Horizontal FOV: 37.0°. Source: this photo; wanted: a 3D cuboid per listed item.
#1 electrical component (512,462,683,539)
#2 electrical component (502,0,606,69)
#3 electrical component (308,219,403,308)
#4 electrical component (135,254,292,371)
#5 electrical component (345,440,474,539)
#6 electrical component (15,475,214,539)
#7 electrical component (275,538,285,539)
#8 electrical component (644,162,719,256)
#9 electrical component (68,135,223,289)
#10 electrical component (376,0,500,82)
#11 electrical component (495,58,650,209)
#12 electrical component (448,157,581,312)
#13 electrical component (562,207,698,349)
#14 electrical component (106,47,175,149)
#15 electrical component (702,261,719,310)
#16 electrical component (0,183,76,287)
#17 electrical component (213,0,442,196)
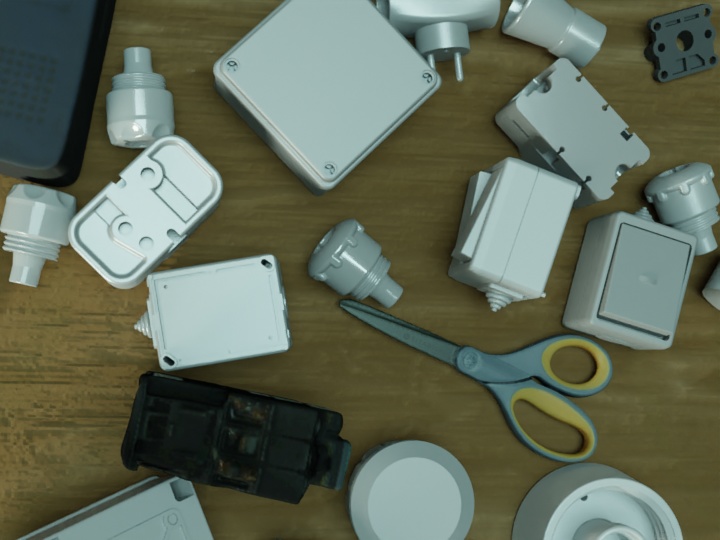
[{"bbox_3d":[0.162,0.186,0.716,0.108,0.060,0.108,1,86,-10],"label":"electrical component"},{"bbox_3d":[0.138,-0.169,0.750,0.065,0.044,0.044,28,82,-11],"label":"electrical component"},{"bbox_3d":[0.000,0.000,0.712,0.062,0.048,0.048,39,80,-12],"label":"electrical component"},{"bbox_3d":[-0.094,0.028,0.687,0.096,0.061,0.061,-9,88,-2],"label":"electrical component"},{"bbox_3d":[0.030,0.150,0.701,0.080,0.051,0.080,1,86,-10],"label":"electrical component"},{"bbox_3d":[-0.139,0.192,0.645,0.109,0.056,0.108,-21,89,-40],"label":"electrical component"},{"bbox_3d":[-0.041,0.212,0.670,0.051,0.080,0.080,16,83,-13],"label":"electrical component"},{"bbox_3d":[0.232,-0.041,0.755,0.048,0.048,0.062,-25,97,-11],"label":"electrical component"},{"bbox_3d":[-0.135,-0.035,0.682,0.053,0.059,0.095,45,80,-4],"label":"electrical component"},{"bbox_3d":[0.055,-0.166,0.733,0.077,0.043,0.079,-6,87,-10],"label":"electrical component"},{"bbox_3d":[0.143,-0.091,0.736,0.050,0.056,0.089,-44,94,-10],"label":"electrical component"},{"bbox_3d":[0.096,-0.021,0.720,0.061,0.062,0.096,21,82,-8],"label":"electrical component"},{"bbox_3d":[0.187,0.002,0.734,0.062,0.061,0.096,17,83,-8],"label":"electrical component"},{"bbox_3d":[-0.143,-0.112,0.695,0.043,0.043,0.062,-3,85,-10],"label":"electrical component"},{"bbox_3d":[0.299,0.049,0.754,0.138,0.052,0.073,33,82,-6],"label":"electrical component"},{"bbox_3d":[-0.205,-0.021,0.678,0.043,0.043,0.062,13,85,-9],"label":"electrical component"},{"bbox_3d":[-0.023,-0.124,0.710,0.109,0.056,0.108,-44,94,-10],"label":"electrical component"}]
